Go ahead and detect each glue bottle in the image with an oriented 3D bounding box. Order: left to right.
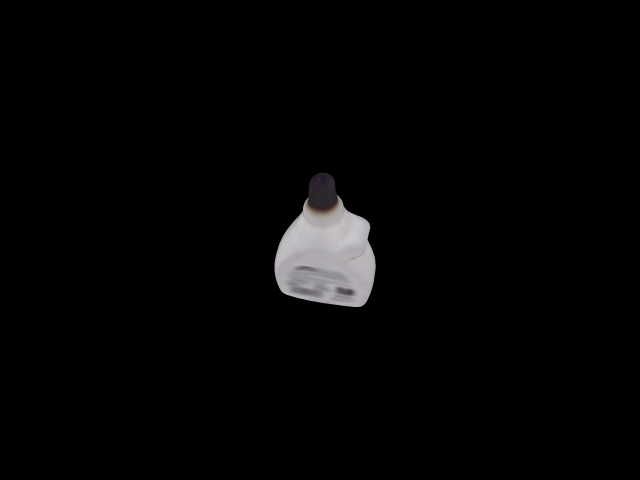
[{"bbox_3d":[0.004,0.001,0.400,0.078,0.173,0.037,11,66,5],"label":"glue bottle"}]
